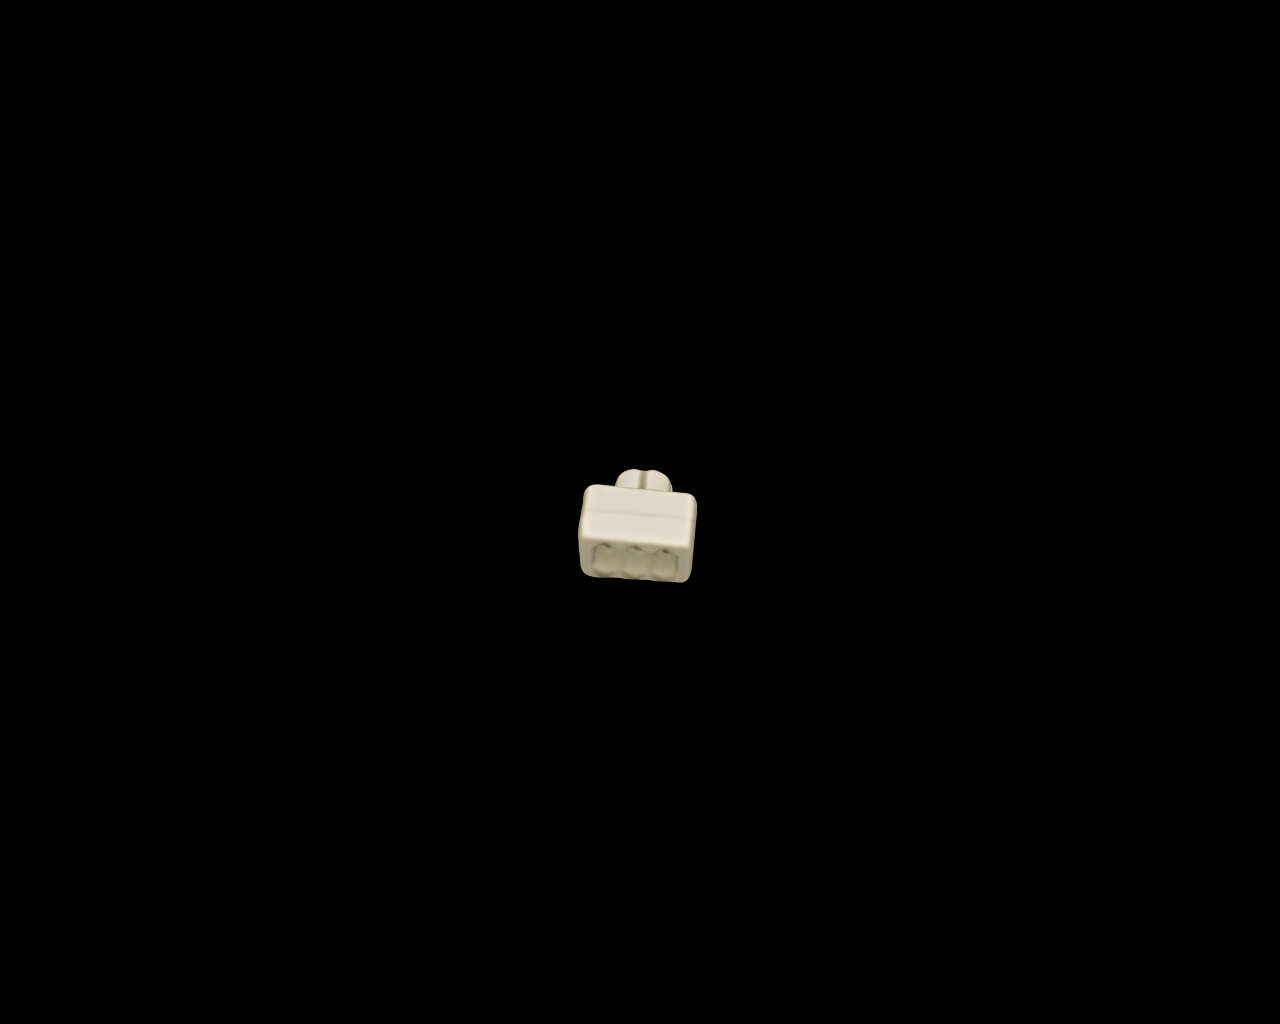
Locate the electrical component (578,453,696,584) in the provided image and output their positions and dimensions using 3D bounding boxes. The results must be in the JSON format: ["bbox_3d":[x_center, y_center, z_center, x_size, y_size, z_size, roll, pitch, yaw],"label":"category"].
[{"bbox_3d":[0.001,-0.003,0.650,0.066,0.077,0.047,5,-31,3],"label":"electrical component"}]
